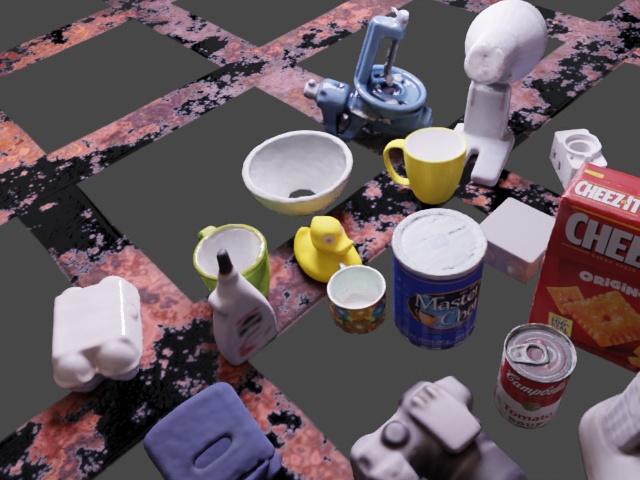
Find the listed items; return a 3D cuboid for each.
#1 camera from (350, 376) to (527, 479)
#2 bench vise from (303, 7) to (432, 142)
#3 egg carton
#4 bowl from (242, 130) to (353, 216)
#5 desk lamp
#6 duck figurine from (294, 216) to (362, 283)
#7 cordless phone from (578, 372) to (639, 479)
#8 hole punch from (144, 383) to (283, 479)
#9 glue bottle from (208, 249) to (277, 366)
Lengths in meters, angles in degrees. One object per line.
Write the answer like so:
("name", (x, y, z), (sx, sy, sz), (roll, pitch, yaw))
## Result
("camera", (0.120, 0.215, 0.544), (0.143, 0.101, 0.136), (-33, 51, -22))
("bench vise", (0.075, -0.252, 0.913), (0.207, 0.220, 0.121), (-9, 46, 0))
("egg carton", (-0.276, 0.115, 0.717), (0.107, 0.069, 0.150), (-17, 47, -8))
("bowl", (-0.030, -0.090, 0.874), (0.167, 0.075, 0.167), (-4, 46, 4))
("desk lamp", (0.261, -0.229, 0.869), (0.117, 0.214, 0.203), (15, 51, 21))
("duck figurine", (0.007, 0.003, 0.773), (0.104, 0.086, 0.078), (30, 57, 31))
("cordless phone", (0.297, 0.180, 0.493), (0.094, 0.185, 0.147), (-3, 46, 5))
("hole punch", (-0.106, 0.216, 0.582), (0.109, 0.091, 0.100), (-34, 51, -23))
("glue bottle", (-0.096, 0.072, 0.660), (0.037, 0.173, 0.078), (30, 57, 31))
